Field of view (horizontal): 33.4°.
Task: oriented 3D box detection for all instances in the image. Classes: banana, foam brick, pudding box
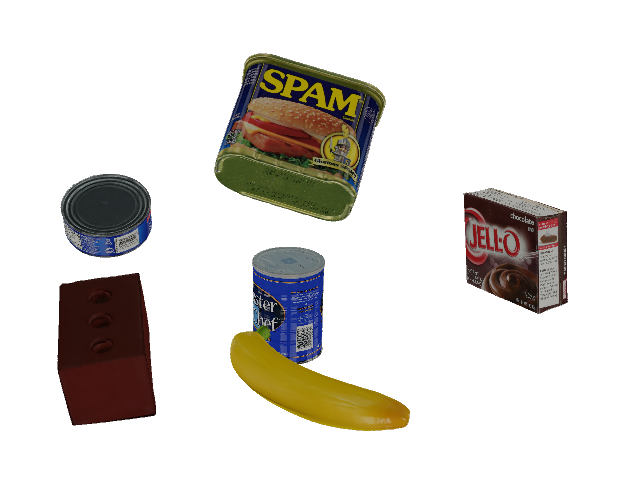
[{"bbox_3d":[-0.017,0.109,0.851,0.069,0.037,0.198,-24,32,-31],"label":"banana"},{"bbox_3d":[-0.132,0.067,0.661,0.053,0.051,0.078,-8,40,-8],"label":"foam brick"},{"bbox_3d":[0.176,0.007,0.971,0.039,0.090,0.114,-14,19,-27],"label":"pudding box"}]

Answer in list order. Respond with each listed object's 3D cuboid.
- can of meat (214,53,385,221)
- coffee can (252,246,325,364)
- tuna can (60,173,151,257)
[{"bbox_3d":[-0.015,-0.069,0.728,0.102,0.084,0.057,17,-28,-1],"label":"can of meat"},{"bbox_3d":[-0.046,0.092,1.524,0.103,0.140,0.103,1,21,-1],"label":"coffee can"},{"bbox_3d":[-0.207,-0.024,1.037,0.086,0.086,0.034,0,-44,-4],"label":"tuna can"}]
